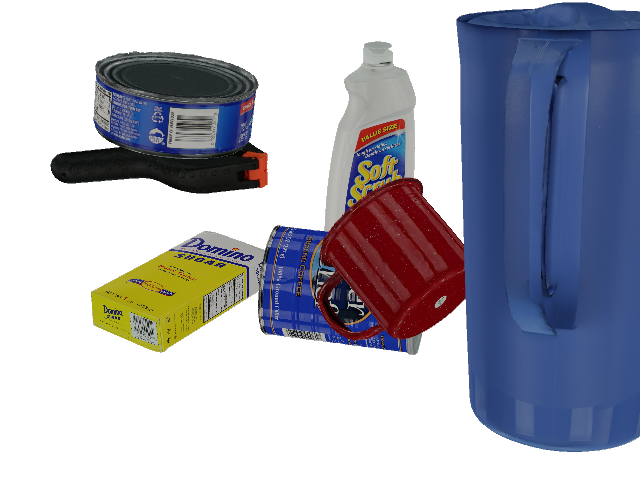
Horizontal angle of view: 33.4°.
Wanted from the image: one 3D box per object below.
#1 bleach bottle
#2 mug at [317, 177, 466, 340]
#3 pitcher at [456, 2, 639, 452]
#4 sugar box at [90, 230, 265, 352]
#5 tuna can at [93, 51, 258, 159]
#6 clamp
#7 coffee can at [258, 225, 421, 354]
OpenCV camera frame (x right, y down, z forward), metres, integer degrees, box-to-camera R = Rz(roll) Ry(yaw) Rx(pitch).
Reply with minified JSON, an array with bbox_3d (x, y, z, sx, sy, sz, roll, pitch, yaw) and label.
[{"bbox_3d":[0.051,-0.088,1.154,0.102,0.251,0.068,-3,25,-7],"label":"bleach bottle"},{"bbox_3d":[0.050,0.024,0.762,0.117,0.081,0.093,-40,-23,5],"label":"mug"},{"bbox_3d":[0.136,-0.007,0.594,0.149,0.243,0.145,-7,17,-19],"label":"pitcher"},{"bbox_3d":[-0.138,0.047,1.087,0.093,0.048,0.175,18,34,29],"label":"sugar box"},{"bbox_3d":[-0.077,-0.073,0.569,0.086,0.034,0.086,7,24,-3],"label":"tuna can"},{"bbox_3d":[-0.129,-0.066,0.866,0.172,0.039,0.120,14,41,26],"label":"clamp"},{"bbox_3d":[0.024,0.044,0.971,0.140,0.103,0.102,6,1,11],"label":"coffee can"}]
